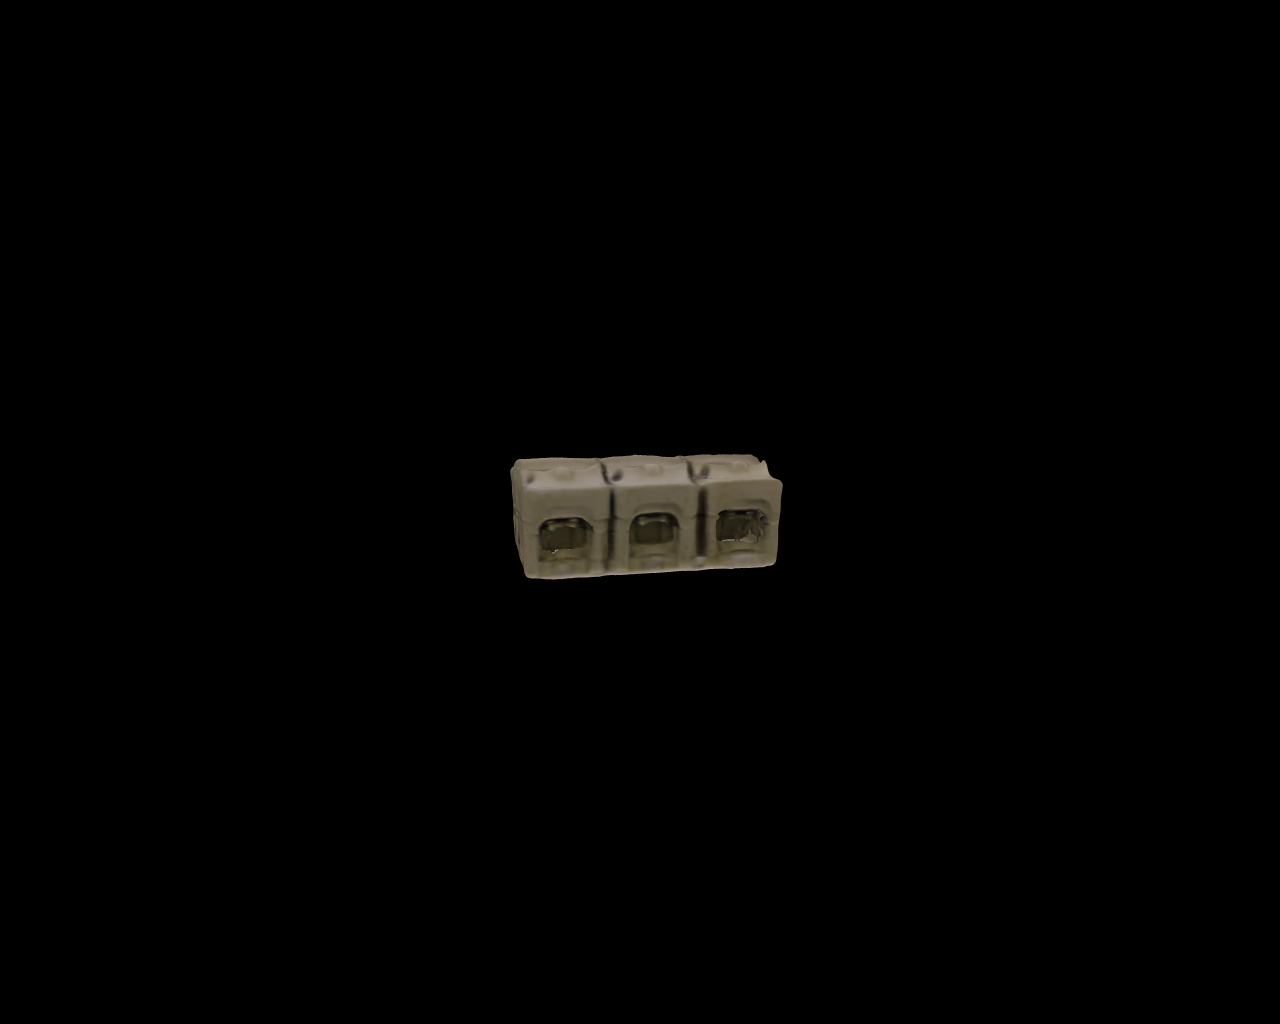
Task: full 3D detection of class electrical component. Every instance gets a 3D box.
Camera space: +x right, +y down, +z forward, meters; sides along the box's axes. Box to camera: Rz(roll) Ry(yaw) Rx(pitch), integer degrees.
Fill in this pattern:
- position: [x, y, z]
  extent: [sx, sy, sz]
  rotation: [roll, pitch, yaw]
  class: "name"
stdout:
- position: [0.001, -0.003, 0.650]
  extent: [0.150, 0.061, 0.089]
  rotation: [-2, 12, -12]
  class: "electrical component"
